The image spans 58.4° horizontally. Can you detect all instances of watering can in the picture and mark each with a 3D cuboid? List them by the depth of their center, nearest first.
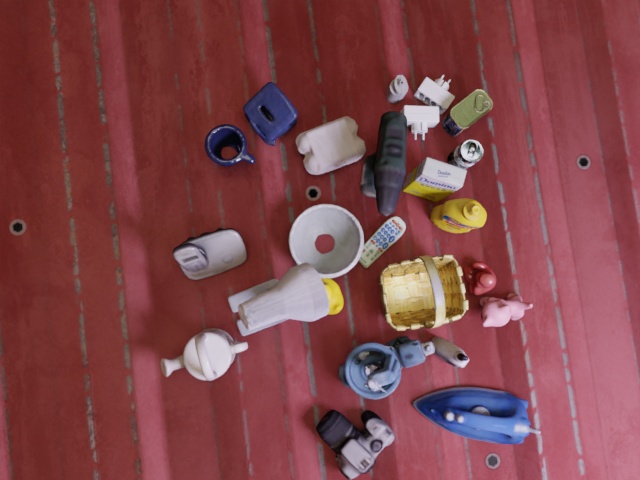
[{"bbox_3d":[-0.240,0.245,1.194,0.173,0.194,0.101,-36,88,-6],"label":"watering can"}]

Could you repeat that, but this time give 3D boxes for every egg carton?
[{"bbox_3d":[0.026,-0.215,1.316,0.150,0.069,0.107,-23,87,-6],"label":"egg carton"}]

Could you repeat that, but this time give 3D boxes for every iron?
[{"bbox_3d":[0.343,0.390,1.255,0.258,0.141,0.119,8,85,-4],"label":"iron"}]

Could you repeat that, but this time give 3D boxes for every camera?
[{"bbox_3d":[0.070,0.429,1.250,0.137,0.100,0.143,45,84,0],"label":"camera"}]

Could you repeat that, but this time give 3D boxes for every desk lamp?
[{"bbox_3d":[-0.090,0.135,1.205,0.203,0.213,0.118,-22,87,-6],"label":"desk lamp"}]

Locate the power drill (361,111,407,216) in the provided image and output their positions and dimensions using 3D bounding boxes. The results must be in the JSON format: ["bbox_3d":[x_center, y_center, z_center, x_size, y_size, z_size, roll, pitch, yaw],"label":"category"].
[{"bbox_3d":[0.142,-0.153,1.250,0.075,0.208,0.230,7,85,-3],"label":"power drill"}]

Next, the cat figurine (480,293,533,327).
[{"bbox_3d":[0.415,0.159,1.291,0.128,0.117,0.067,-10,86,-5],"label":"cat figurine"}]

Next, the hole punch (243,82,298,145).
[{"bbox_3d":[-0.112,-0.285,1.300,0.101,0.091,0.109,-39,89,-6],"label":"hole punch"}]

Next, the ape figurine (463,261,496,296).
[{"bbox_3d":[0.371,0.090,1.307,0.076,0.092,0.078,23,84,-2],"label":"ape figurine"}]

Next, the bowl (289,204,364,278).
[{"bbox_3d":[0.012,0.005,1.294,0.167,0.074,0.167,0,85,-4],"label":"bowl"}]

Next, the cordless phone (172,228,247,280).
[{"bbox_3d":[-0.236,0.024,1.217,0.147,0.185,0.094,-22,87,-6],"label":"cordless phone"}]

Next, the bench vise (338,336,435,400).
[{"bbox_3d":[0.142,0.256,1.210,0.207,0.219,0.121,-38,89,-6],"label":"bench vise"}]

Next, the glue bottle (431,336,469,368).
[{"bbox_3d":[0.290,0.249,1.246,0.078,0.173,0.037,39,84,0],"label":"glue bottle"}]

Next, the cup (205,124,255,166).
[{"bbox_3d":[-0.195,-0.198,1.284,0.118,0.095,0.092,29,84,-1],"label":"cup"}]

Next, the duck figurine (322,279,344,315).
[{"bbox_3d":[0.010,0.122,1.278,0.077,0.086,0.104,-43,89,-6],"label":"duck figurine"}]
